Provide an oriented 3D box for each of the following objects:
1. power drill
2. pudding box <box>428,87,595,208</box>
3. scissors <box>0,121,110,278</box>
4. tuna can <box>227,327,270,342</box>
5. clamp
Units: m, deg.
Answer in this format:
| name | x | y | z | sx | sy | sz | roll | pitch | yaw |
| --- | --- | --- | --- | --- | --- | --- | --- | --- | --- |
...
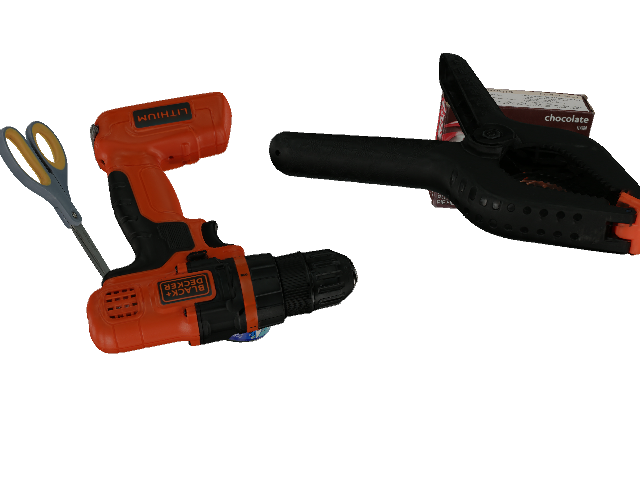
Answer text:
| name | x | y | z | sx | sy | sz | roll | pitch | yaw |
| --- | --- | --- | --- | --- | --- | --- | --- | --- | --- |
| power drill | -0.082 | -0.017 | 0.756 | 0.184 | 0.188 | 0.057 | -10 | -33 | -11 |
| pudding box | 0.144 | -0.069 | 0.818 | 0.113 | 0.090 | 0.039 | 2 | 35 | -3 |
| scissors | -0.249 | -0.039 | 1.067 | 0.016 | 0.201 | 0.096 | -26 | 27 | 22 |
| tuna can | -0.080 | 0.053 | 0.947 | 0.086 | 0.034 | 0.086 | 17 | 26 | -9 |
| clamp | 0.085 | -0.043 | 0.603 | 0.164 | 0.036 | 0.210 | -26 | 42 | -28 |
